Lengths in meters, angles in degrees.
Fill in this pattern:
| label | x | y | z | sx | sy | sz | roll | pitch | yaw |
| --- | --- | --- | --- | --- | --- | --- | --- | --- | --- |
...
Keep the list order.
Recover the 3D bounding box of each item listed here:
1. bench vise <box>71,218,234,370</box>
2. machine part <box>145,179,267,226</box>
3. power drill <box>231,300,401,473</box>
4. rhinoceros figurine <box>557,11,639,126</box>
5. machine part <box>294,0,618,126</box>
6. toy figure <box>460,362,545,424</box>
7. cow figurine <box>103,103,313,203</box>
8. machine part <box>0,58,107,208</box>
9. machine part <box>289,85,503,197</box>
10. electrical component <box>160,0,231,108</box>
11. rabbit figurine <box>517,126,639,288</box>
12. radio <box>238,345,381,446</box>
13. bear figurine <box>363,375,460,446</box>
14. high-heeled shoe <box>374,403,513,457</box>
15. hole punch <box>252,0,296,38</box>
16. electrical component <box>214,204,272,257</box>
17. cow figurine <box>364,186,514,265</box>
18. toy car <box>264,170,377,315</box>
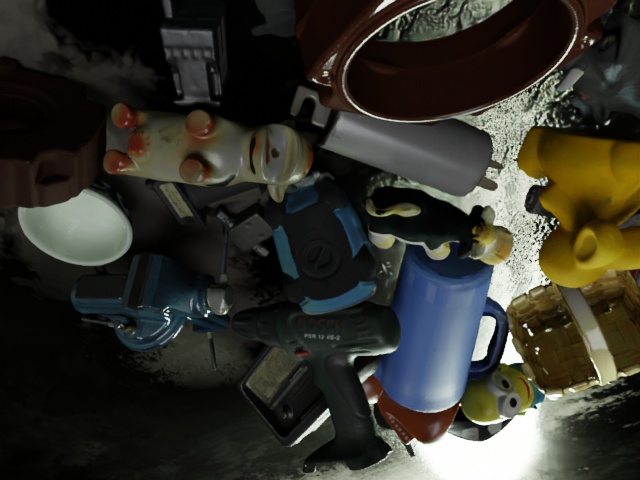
| label | x | y | z | sx | sy | sz | roll | pitch | yaw |
| --- | --- | --- | --- | --- | --- | --- | --- | --- | --- |
| bench vise | -0.182 | 0.083 | 0.693 | 0.224 | 0.129 | 0.240 | -13 | 153 | 17 |
| machine part | -0.125 | -0.062 | 0.621 | 0.139 | 0.039 | 0.084 | -18 | 122 | 18 |
| power drill | -0.001 | 0.173 | 0.668 | 0.232 | 0.207 | 0.086 | -14 | 170 | 28 |
| rhinoceros figurine | 0.303 | -0.159 | 0.519 | 0.190 | 0.073 | 0.112 | 19 | 140 | -20 |
| machine part | 0.098 | -0.170 | 0.419 | 0.201 | 0.087 | 0.201 | 1 | 165 | -32 |
| toy figure | 0.290 | 0.236 | 0.830 | 0.180 | 0.082 | 0.089 | 0 | 132 | -47 |
| cow figurine | -0.098 | -0.085 | 0.534 | 0.195 | 0.127 | 0.085 | 8 | 95 | 23 |
| machine part | -0.287 | -0.102 | 0.495 | 0.179 | 0.179 | 0.056 | 13 | 129 | -12 |
| machine part | 0.087 | -0.106 | 0.556 | 0.243 | 0.079 | 0.079 | 18 | 130 | -15 |
| electrical component | -0.112 | -0.188 | 0.482 | 0.048 | 0.075 | 0.119 | 2 | 130 | -1 |
| rabbit figurine | 0.285 | -0.025 | 0.558 | 0.122 | 0.162 | 0.173 | 3 | 112 | -13 |
| radio | -0.020 | 0.194 | 0.787 | 0.073 | 0.131 | 0.229 | -20 | 153 | -47 |
| bear figurine | 0.118 | 0.240 | 0.856 | 0.196 | 0.132 | 0.120 | 25 | 100 | 19 |
| high-heeled shoe | 0.220 | 0.284 | 0.939 | 0.249 | 0.086 | 0.145 | -23 | 99 | -3 |
| hole punch | -0.006 | -0.239 | 0.440 | 0.142 | 0.092 | 0.115 | -14 | 161 | 9 |
| electrical component | -0.085 | -0.016 | 0.672 | 0.063 | 0.021 | 0.094 | -30 | 127 | 24 |
| cow figurine | 0.133 | -0.018 | 0.593 | 0.167 | 0.068 | 0.098 | 12 | 171 | 12 |
| toy car | -0.001 | -0.002 | 0.629 | 0.109 | 0.103 | 0.161 | -20 | 103 | 6 |
